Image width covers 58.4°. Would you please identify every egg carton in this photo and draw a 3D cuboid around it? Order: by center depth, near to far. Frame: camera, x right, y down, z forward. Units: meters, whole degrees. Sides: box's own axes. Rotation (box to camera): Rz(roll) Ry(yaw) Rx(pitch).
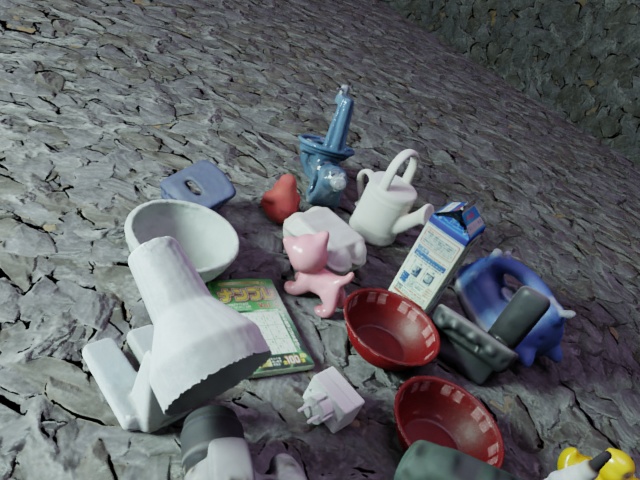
[{"bbox_3d":[0.009,0.004,1.015,0.150,0.069,0.107,40,36,22],"label":"egg carton"}]

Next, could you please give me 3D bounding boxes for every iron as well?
[{"bbox_3d":[0.343,0.099,1.033,0.119,0.141,0.257,0,40,-32],"label":"iron"}]

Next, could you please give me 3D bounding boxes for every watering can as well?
[{"bbox_3d":[0.144,-0.087,1.113,0.172,0.194,0.101,30,34,8],"label":"watering can"}]

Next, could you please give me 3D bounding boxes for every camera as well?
[{"bbox_3d":[-0.089,0.240,0.598,0.143,0.101,0.136,8,37,-24],"label":"camera"}]

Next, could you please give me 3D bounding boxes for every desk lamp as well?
[{"bbox_3d":[-0.163,0.116,0.620,0.118,0.213,0.202,-15,50,-44],"label":"desk lamp"}]

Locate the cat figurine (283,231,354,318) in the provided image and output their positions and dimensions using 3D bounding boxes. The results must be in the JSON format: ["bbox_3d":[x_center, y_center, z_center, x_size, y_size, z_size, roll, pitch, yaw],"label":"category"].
[{"bbox_3d":[-0.004,0.042,0.909,0.127,0.117,0.067,33,34,12],"label":"cat figurine"}]

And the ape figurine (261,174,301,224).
[{"bbox_3d":[-0.067,-0.082,1.064,0.078,0.092,0.076,9,36,-22],"label":"ape figurine"}]

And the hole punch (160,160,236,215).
[{"bbox_3d":[-0.208,-0.073,0.962,0.101,0.091,0.108,-16,51,-45],"label":"hole punch"}]

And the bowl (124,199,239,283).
[{"bbox_3d":[-0.209,0.016,0.854,0.168,0.074,0.167,17,34,-12],"label":"bowl"}]

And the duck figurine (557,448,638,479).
[{"bbox_3d":[0.397,0.325,0.806,0.104,0.086,0.078,37,35,18],"label":"duck figurine"}]

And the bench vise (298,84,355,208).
[{"bbox_3d":[0.036,-0.187,1.158,0.122,0.219,0.207,-3,42,-35],"label":"bench vise"}]

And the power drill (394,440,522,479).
[{"bbox_3d":[0.162,0.308,0.568,0.229,0.208,0.076,32,34,11],"label":"power drill"}]

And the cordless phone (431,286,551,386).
[{"bbox_3d":[0.266,0.124,0.909,0.147,0.185,0.094,32,34,11],"label":"cordless phone"}]

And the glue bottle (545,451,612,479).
[{"bbox_3d":[0.292,0.304,0.688,0.078,0.173,0.037,10,36,-21],"label":"glue bottle"}]
